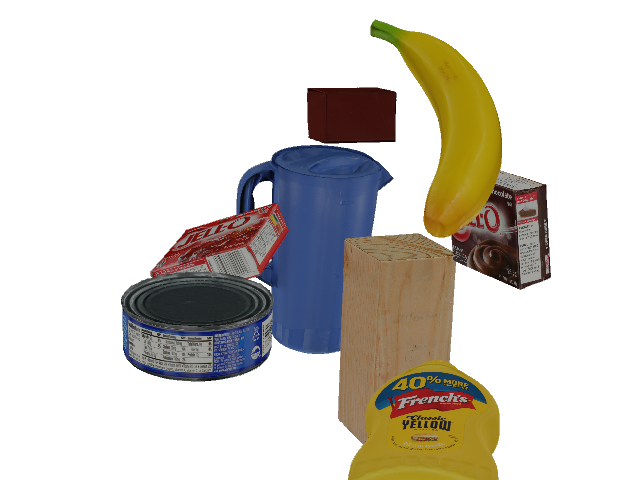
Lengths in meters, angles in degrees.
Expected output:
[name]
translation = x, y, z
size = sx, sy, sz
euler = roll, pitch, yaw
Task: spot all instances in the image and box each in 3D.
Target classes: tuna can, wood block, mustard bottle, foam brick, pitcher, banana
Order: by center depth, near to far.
[tuna can]
translation = -0.069, 0.048, 0.605
size = 0.086, 0.034, 0.086
euler = 2, 18, -1
[banana]
translation = 0.080, -0.073, 0.675
size = 0.069, 0.198, 0.037
euler = -5, -44, -7
[mustard bottle]
translation = 0.079, 0.136, 0.756
size = 0.096, 0.058, 0.191
euler = -1, 19, 11
[foam brick]
translation = 0.031, -0.125, 1.068
size = 0.078, 0.051, 0.053
euler = -3, 14, -20
[wood block]
translation = 0.079, 0.105, 1.120
size = 0.090, 0.206, 0.091
euler = -4, 16, -21
[pitcher]
translation = -0.011, 0.011, 1.307
size = 0.149, 0.243, 0.144
euler = 16, 23, 27

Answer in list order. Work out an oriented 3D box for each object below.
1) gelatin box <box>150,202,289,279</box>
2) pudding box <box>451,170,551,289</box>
[gelatin box]
translation = -0.077, 0.008, 0.824
size = 0.089, 0.030, 0.073
euler = -15, 21, 25
[pudding box]
translation = 0.158, -0.015, 0.955
size = 0.039, 0.090, 0.114
euler = -16, 19, -24
